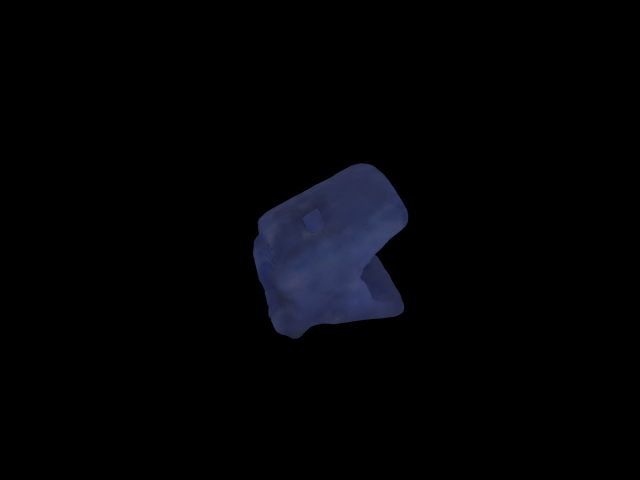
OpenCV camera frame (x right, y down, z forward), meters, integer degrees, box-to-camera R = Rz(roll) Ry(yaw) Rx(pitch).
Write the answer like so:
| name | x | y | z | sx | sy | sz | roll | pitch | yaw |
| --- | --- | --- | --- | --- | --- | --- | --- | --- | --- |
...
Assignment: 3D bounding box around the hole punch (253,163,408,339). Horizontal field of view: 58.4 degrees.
| name | x | y | z | sx | sy | sz | roll | pitch | yaw |
| --- | --- | --- | --- | --- | --- | --- | --- | --- | --- |
| hole punch | 0.004 | 0.001 | 0.400 | 0.101 | 0.091 | 0.108 | -6 | 28 | -11 |
